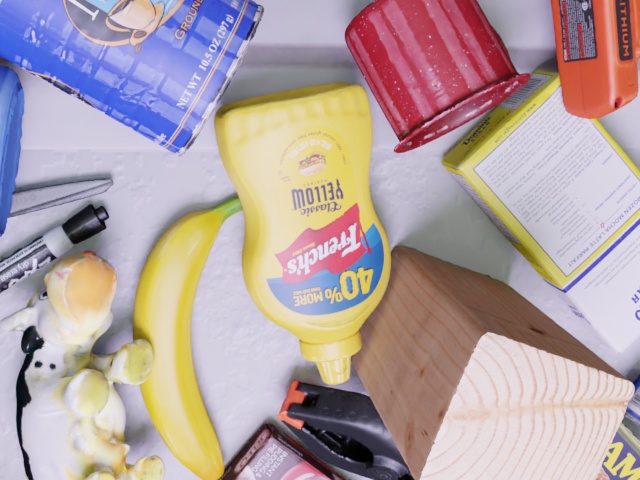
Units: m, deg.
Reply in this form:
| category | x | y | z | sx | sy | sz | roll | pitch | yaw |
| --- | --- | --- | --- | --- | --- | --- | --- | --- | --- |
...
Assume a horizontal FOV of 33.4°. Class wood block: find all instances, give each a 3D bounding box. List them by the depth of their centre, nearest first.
| category | x | y | z | sx | sy | sz | roll | pitch | yaw |
| --- | --- | --- | --- | --- | --- | --- | --- | --- | --- |
| wood block | 0.090 | 0.077 | 0.637 | 0.090 | 0.206 | 0.090 | 20 | 98 | -11 |

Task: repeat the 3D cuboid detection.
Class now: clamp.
| category | x | y | z | sx | sy | sz | roll | pitch | yaw |
| --- | --- | --- | --- | --- | --- | --- | --- | --- | --- |
| clamp | 0.051 | 0.150 | 0.721 | 0.171 | 0.039 | 0.120 | 25 | 138 | 4 |

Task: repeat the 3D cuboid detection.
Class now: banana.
| category | x | y | z | sx | sy | sz | roll | pitch | yaw |
| --- | --- | --- | --- | --- | --- | --- | --- | --- | --- |
| banana | -0.088 | 0.066 | 0.696 | 0.069 | 0.037 | 0.198 | 5 | 101 | -9 |

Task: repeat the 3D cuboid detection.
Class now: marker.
| category | x | y | z | sx | sy | sz | roll | pitch | yaw |
| --- | --- | --- | --- | --- | --- | --- | --- | --- | --- |
| marker | -0.188 | 0.014 | 0.680 | 0.121 | 0.020 | 0.020 | -32 | 105 | -1 |

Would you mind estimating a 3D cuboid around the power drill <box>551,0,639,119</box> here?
| category | x | y | z | sx | sy | sz | roll | pitch | yaw |
| --- | --- | --- | --- | --- | --- | --- | --- | --- | --- |
| power drill | 0.241 | -0.126 | 0.673 | 0.187 | 0.057 | 0.184 | -12 | 96 | -21 |

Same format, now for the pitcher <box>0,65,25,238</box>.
| category | x | y | z | sx | sy | sz | roll | pitch | yaw |
| --- | --- | --- | --- | --- | --- | --- | --- | --- | --- |
| pitcher | -0.292 | -0.070 | 0.585 | 0.242 | 0.149 | 0.145 | 8 | 82 | -11 |

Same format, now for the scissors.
| category | x | y | z | sx | sy | sz | roll | pitch | yaw |
| --- | --- | --- | --- | --- | --- | --- | --- | --- | --- |
| scissors | -0.233 | 0.005 | 0.673 | 0.201 | 0.016 | 0.096 | 2 | 102 | -8 |

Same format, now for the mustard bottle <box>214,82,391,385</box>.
| category | x | y | z | sx | sy | sz | roll | pitch | yaw |
| --- | --- | --- | --- | --- | --- | --- | --- | --- | --- |
| mustard bottle | -0.004 | 0.001 | 0.683 | 0.096 | 0.058 | 0.191 | -14 | 105 | -17 |

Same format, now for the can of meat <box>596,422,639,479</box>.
| category | x | y | z | sx | sy | sz | roll | pitch | yaw |
| --- | --- | --- | --- | --- | --- | --- | --- | --- | --- |
| can of meat | 0.175 | 0.150 | 0.743 | 0.084 | 0.057 | 0.102 | -42 | 104 | 5 |

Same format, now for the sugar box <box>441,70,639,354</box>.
| category | x | y | z | sx | sy | sz | roll | pitch | yaw |
| --- | --- | --- | --- | --- | --- | --- | --- | --- | --- |
| sugar box | 0.173 | -0.018 | 0.712 | 0.093 | 0.048 | 0.176 | -43 | 108 | 0 |

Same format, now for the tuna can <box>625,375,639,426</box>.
| category | x | y | z | sx | sy | sz | roll | pitch | yaw |
| --- | --- | --- | --- | --- | --- | --- | --- | --- | --- |
| tuna can | 0.247 | 0.128 | 0.733 | 0.086 | 0.086 | 0.034 | 36 | 93 | -14 |

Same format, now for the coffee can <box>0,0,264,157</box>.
| category | x | y | z | sx | sy | sz | roll | pitch | yaw |
| --- | --- | --- | --- | --- | --- | --- | --- | --- | --- |
| coffee can | -0.118 | -0.126 | 0.617 | 0.140 | 0.103 | 0.103 | 29 | 97 | -13 |

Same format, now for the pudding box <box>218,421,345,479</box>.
| category | x | y | z | sx | sy | sz | roll | pitch | yaw |
| --- | --- | --- | --- | --- | --- | --- | --- | --- | --- |
| pudding box | -0.036 | 0.195 | 0.731 | 0.090 | 0.039 | 0.113 | 39 | 94 | -14 |

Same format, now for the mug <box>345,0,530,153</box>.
| category | x | y | z | sx | sy | sz | roll | pitch | yaw |
| --- | --- | --- | --- | --- | --- | --- | --- | --- | --- |
| mug | 0.075 | -0.114 | 0.656 | 0.117 | 0.093 | 0.081 | -24 | 84 | -41 |
